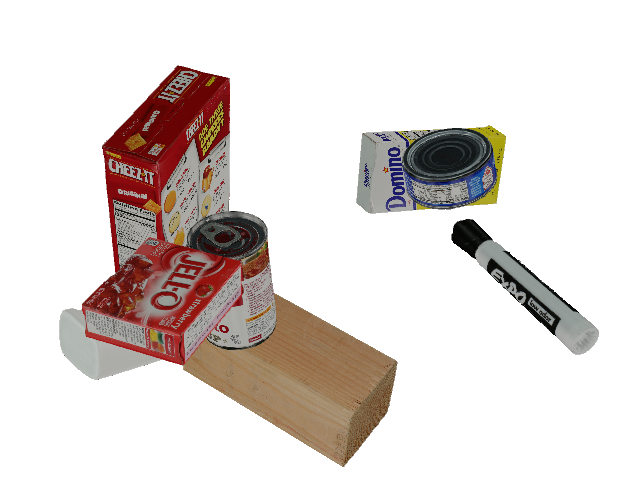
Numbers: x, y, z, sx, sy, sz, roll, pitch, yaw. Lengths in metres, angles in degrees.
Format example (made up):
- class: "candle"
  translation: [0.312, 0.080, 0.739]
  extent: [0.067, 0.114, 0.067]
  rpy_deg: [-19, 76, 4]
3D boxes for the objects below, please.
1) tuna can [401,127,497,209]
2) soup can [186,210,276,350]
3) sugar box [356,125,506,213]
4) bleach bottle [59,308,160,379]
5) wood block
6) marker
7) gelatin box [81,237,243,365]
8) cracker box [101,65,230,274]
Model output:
- class: "tuna can"
  translation: [0.119, -0.068, 0.987]
  extent: [0.086, 0.034, 0.086]
  rpy_deg: [-10, 37, 8]
- class: "soup can"
  translation: [-0.075, 0.035, 0.917]
  extent: [0.068, 0.102, 0.068]
  rpy_deg: [-3, 37, 2]
- class: "sugar box"
  translation: [0.134, -0.086, 1.295]
  extent: [0.176, 0.093, 0.048]
  rpy_deg: [-7, 26, -22]
- class: "bleach bottle"
  translation: [-0.192, 0.104, 1.341]
  extent: [0.250, 0.068, 0.103]
  rpy_deg: [-13, 29, -38]
- class: "wood block"
  translation: [-0.034, 0.130, 1.106]
  extent: [0.206, 0.090, 0.090]
  rpy_deg: [28, 48, 21]
- class: "marker"
  translation: [0.115, 0.023, 0.620]
  extent: [0.020, 0.020, 0.121]
  rpy_deg: [0, 32, -34]
- class: "gelatin box"
  translation: [-0.101, 0.037, 0.700]
  extent: [0.073, 0.030, 0.089]
  rpy_deg: [14, 36, 18]
- class: "cracker box"
  translation: [-0.159, -0.051, 1.133]
  extent: [0.072, 0.214, 0.164]
  rpy_deg: [16, 43, 14]
